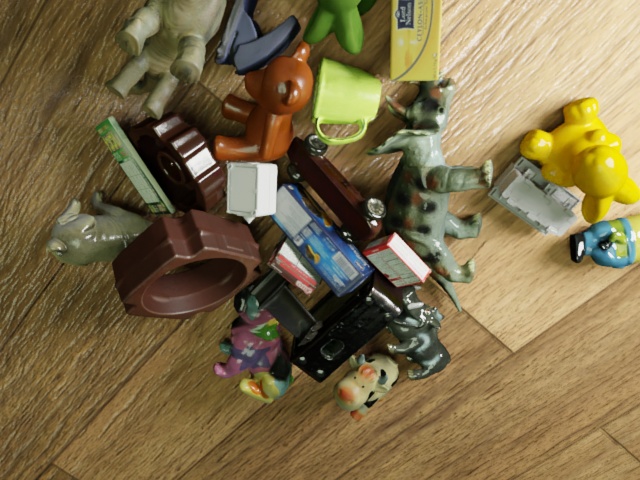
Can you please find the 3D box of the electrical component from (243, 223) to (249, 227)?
[{"bbox_3d":[-0.163,0.005,0.973,0.063,0.021,0.094,22,117,-3],"label":"electrical component"}]

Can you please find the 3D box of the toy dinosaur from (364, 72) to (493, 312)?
[{"bbox_3d":[0.165,-0.048,0.855,0.192,0.131,0.404,11,122,16],"label":"toy dinosaur"}]

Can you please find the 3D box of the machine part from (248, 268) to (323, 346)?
[{"bbox_3d":[-0.054,0.110,0.901,0.084,0.039,0.139,-41,78,6],"label":"machine part"}]

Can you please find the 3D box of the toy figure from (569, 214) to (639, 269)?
[{"bbox_3d":[0.492,-0.003,0.845,0.180,0.082,0.089,-5,117,13],"label":"toy figure"}]

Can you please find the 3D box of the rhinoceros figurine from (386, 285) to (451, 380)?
[{"bbox_3d":[0.176,0.168,0.975,0.112,0.073,0.190,-21,111,18],"label":"rhinoceros figurine"}]

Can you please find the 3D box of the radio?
[{"bbox_3d":[0.045,0.138,0.947,0.073,0.131,0.229,38,115,-13],"label":"radio"}]

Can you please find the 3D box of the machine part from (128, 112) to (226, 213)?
[{"bbox_3d":[-0.225,-0.121,0.856,0.180,0.056,0.179,33,148,24],"label":"machine part"}]

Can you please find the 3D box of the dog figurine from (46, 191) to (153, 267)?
[{"bbox_3d":[-0.340,0.010,0.924,0.191,0.172,0.121,21,128,6],"label":"dog figurine"}]

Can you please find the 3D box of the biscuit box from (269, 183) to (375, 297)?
[{"bbox_3d":[-0.002,-0.003,0.883,0.059,0.063,0.203,-45,78,22],"label":"biscuit box"}]

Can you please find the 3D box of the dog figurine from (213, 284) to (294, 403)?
[{"bbox_3d":[-0.096,0.178,1.003,0.191,0.108,0.219,33,113,-8],"label":"dog figurine"}]

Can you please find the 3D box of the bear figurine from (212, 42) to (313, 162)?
[{"bbox_3d":[-0.084,-0.195,0.776,0.132,0.120,0.195,10,158,-6],"label":"bear figurine"}]

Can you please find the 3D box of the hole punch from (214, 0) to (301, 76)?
[{"bbox_3d":[-0.087,-0.285,0.767,0.092,0.142,0.115,25,105,-9],"label":"hole punch"}]

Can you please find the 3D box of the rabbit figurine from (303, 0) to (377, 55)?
[{"bbox_3d":[0.021,-0.332,0.701,0.121,0.170,0.159,14,116,2],"label":"rabbit figurine"}]

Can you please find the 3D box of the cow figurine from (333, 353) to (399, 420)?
[{"bbox_3d":[0.087,0.255,0.969,0.086,0.195,0.127,40,111,21],"label":"cow figurine"}]

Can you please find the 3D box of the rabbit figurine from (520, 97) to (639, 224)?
[{"bbox_3d":[0.377,-0.101,0.762,0.122,0.173,0.162,-29,104,16],"label":"rabbit figurine"}]

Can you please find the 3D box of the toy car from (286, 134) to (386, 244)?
[{"bbox_3d":[0.024,-0.083,0.856,0.202,0.053,0.089,49,143,9],"label":"toy car"}]

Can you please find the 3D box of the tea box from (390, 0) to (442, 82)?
[{"bbox_3d":[0.130,-0.304,0.730,0.068,0.098,0.169,2,109,8],"label":"tea box"}]

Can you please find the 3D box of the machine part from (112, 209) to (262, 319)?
[{"bbox_3d":[-0.215,0.044,0.881,0.201,0.201,0.087,-39,61,22],"label":"machine part"}]

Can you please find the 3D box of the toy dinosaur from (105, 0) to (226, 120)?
[{"bbox_3d":[-0.175,-0.297,0.696,0.105,0.198,0.472,31,155,-26],"label":"toy dinosaur"}]
